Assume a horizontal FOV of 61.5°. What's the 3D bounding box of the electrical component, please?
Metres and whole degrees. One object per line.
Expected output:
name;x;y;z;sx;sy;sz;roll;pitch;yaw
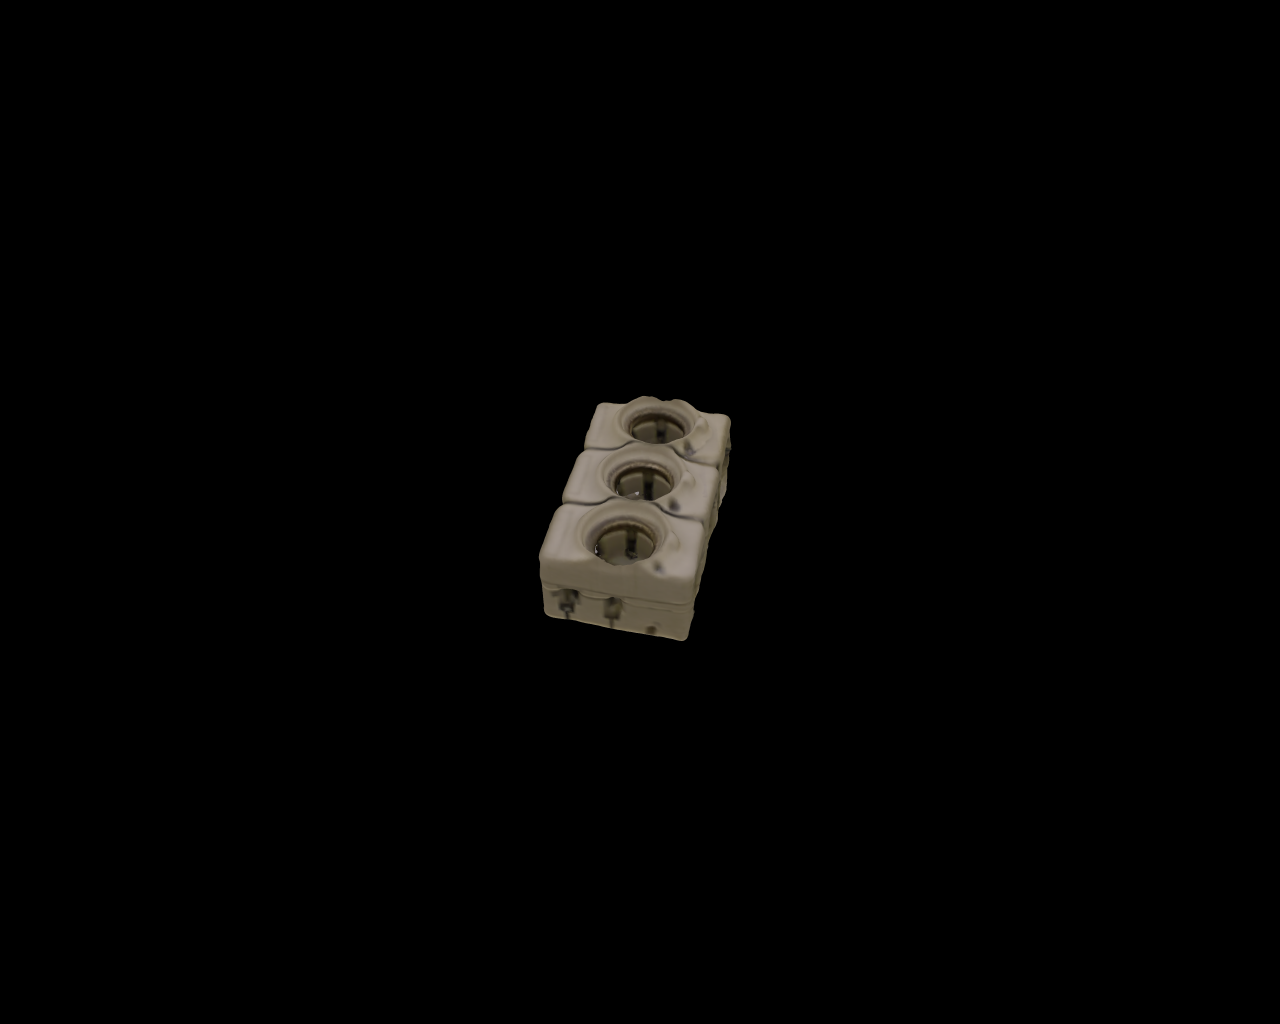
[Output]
electrical component;0.001;-0.003;0.650;0.089;0.061;0.150;8;44;9
